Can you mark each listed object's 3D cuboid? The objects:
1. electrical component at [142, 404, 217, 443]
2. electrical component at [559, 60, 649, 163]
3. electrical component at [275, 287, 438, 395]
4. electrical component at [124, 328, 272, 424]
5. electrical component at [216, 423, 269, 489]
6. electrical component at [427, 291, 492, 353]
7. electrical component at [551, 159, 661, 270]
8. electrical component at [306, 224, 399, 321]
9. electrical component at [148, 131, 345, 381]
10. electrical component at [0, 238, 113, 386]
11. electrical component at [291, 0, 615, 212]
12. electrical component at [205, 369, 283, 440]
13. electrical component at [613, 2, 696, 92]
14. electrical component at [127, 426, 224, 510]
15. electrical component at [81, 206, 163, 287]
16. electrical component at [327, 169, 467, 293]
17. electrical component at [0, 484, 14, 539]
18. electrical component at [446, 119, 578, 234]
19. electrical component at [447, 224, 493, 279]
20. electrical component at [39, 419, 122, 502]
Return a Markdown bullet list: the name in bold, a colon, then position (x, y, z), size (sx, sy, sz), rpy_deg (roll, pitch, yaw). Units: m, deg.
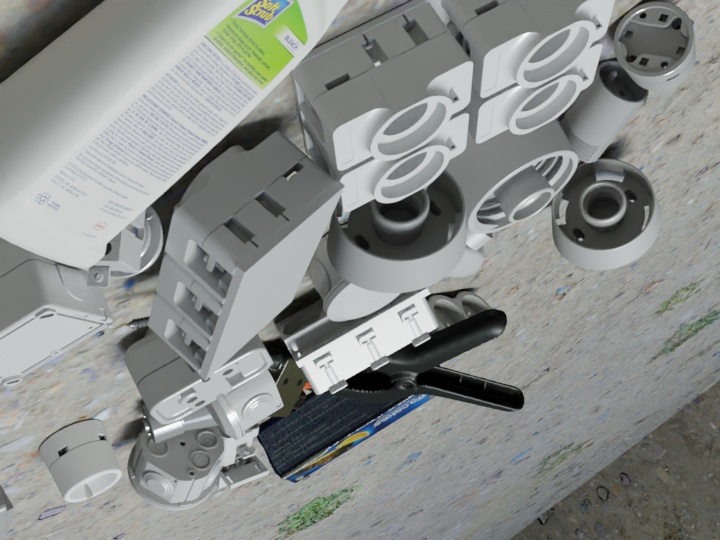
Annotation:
- **electrical component**: position (-0.152, 0.121, 0.912), size (0.065, 0.044, 0.044), rpy_deg (-18, 156, -18)
- **electrical component**: position (0.183, -0.119, 0.834), size (0.043, 0.043, 0.081), rpy_deg (-17, 155, -32)
- **electrical component**: position (-0.001, 0.048, 0.906), size (0.121, 0.063, 0.079), rpy_deg (-29, -161, -6)
- **electrical component**: position (-0.122, 0.063, 0.800), size (0.095, 0.059, 0.053), rpy_deg (-29, 159, -6)
- **electrical component**: position (-0.122, 0.160, 1.000), size (0.042, 0.081, 0.063), rpy_deg (-15, 131, -37)
- **electrical component**: position (0.068, 0.066, 1.069), size (0.138, 0.052, 0.073), rpy_deg (-6, 148, -46)
- **electrical component**: position (0.219, -0.049, 0.966), size (0.099, 0.099, 0.064), rpy_deg (-32, 153, 2)
- **electrical component**: position (0.000, 0.000, 0.837), size (0.080, 0.051, 0.080), rpy_deg (-27, 158, -12)
- **electrical component**: position (-0.078, -0.008, 0.671), size (0.089, 0.062, 0.150), rpy_deg (-43, 170, -32)
- **electrical component**: position (-0.202, 0.022, 0.612), size (0.096, 0.061, 0.062), rpy_deg (-30, 159, 15)
- **electrical component**: position (0.058, -0.115, 0.651), size (0.186, 0.060, 0.105), rpy_deg (-28, 158, -9)
- **electrical component**: position (-0.102, 0.092, 0.864), size (0.051, 0.080, 0.080), rpy_deg (-31, 159, -16)
- **electrical component**: position (0.214, -0.159, 0.775), size (0.055, 0.055, 0.047), rpy_deg (-37, 162, 14)
- **electrical component**: position (-0.161, 0.165, 0.945), size (0.080, 0.080, 0.051), rpy_deg (-16, 148, -35)
- **electrical component**: position (-0.139, -0.022, 0.601), size (0.048, 0.066, 0.055), rpy_deg (2, 170, 10)
- **electrical component**: position (0.026, -0.031, 0.748), size (0.099, 0.099, 0.064), rpy_deg (-25, 152, -15)
- **electrical component**: position (-0.277, 0.155, 0.741), size (0.061, 0.096, 0.061), rpy_deg (-20, 156, -28)
- **electrical component**: position (0.116, -0.071, 0.822), size (0.108, 0.060, 0.108), rpy_deg (-27, 158, -12)
- **electrical component**: position (0.084, -0.029, 0.896), size (0.079, 0.043, 0.077), rpy_deg (-39, 157, 18)
- **electrical component**: position (-0.227, 0.157, 0.881), size (0.055, 0.047, 0.055), rpy_deg (-27, 158, -12)
